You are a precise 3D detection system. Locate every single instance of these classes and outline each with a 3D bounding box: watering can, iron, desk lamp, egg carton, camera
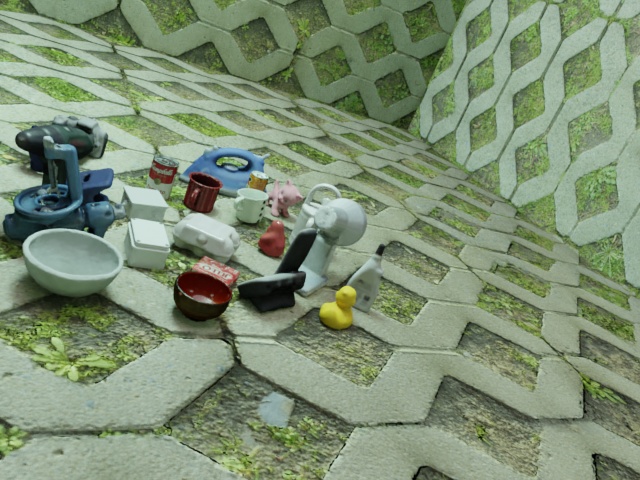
[{"bbox_3d":[-0.007,-0.066,1.553,0.101,0.194,0.172,17,23,-14],"label":"watering can"},{"bbox_3d":[-0.274,-0.216,1.699,0.259,0.141,0.118,9,26,-31],"label":"iron"},{"bbox_3d":[0.013,0.005,1.387,0.117,0.213,0.204,30,23,17],"label":"desk lamp"},{"bbox_3d":[-0.263,-0.004,1.328,0.150,0.069,0.107,23,22,0],"label":"egg carton"},{"bbox_3d":[-0.648,-0.274,1.517,0.143,0.101,0.136,19,23,-12],"label":"camera"}]

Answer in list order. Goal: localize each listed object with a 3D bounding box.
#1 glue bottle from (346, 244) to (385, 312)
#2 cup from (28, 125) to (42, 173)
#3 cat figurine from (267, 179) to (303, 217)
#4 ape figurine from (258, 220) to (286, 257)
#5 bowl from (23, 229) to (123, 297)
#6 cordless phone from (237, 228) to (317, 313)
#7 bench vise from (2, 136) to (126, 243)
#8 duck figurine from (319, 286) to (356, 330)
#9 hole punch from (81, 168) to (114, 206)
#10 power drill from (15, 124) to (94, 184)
[{"bbox_3d":[0.117,0.084,1.363,0.078,0.173,0.037,26,22,7],"label":"glue bottle"},{"bbox_3d":[-0.668,-0.216,1.377,0.117,0.095,0.092,36,25,28],"label":"cup"},{"bbox_3d":[-0.107,-0.133,1.706,0.067,0.118,0.127,4,29,-39],"label":"cat figurine"},{"bbox_3d":[-0.116,-0.009,1.454,0.078,0.092,0.076,5,29,-38],"label":"ape figurine"},{"bbox_3d":[-0.443,0.052,1.020,0.167,0.075,0.167,20,22,-8],"label":"bowl"},{"bbox_3d":[-0.084,0.053,1.222,0.094,0.185,0.148,35,25,27],"label":"cordless phone"},{"bbox_3d":[-0.486,-0.093,1.111,0.121,0.220,0.208,38,26,31],"label":"bench vise"},{"bbox_3d":[0.048,0.144,1.277,0.077,0.086,0.105,31,24,19],"label":"duck figurine"},{"bbox_3d":[-0.527,-0.121,1.306,0.101,0.091,0.108,13,24,-23],"label":"hole punch"},{"bbox_3d":[-0.552,-0.141,1.170,0.075,0.208,0.230,23,22,0],"label":"power drill"}]
